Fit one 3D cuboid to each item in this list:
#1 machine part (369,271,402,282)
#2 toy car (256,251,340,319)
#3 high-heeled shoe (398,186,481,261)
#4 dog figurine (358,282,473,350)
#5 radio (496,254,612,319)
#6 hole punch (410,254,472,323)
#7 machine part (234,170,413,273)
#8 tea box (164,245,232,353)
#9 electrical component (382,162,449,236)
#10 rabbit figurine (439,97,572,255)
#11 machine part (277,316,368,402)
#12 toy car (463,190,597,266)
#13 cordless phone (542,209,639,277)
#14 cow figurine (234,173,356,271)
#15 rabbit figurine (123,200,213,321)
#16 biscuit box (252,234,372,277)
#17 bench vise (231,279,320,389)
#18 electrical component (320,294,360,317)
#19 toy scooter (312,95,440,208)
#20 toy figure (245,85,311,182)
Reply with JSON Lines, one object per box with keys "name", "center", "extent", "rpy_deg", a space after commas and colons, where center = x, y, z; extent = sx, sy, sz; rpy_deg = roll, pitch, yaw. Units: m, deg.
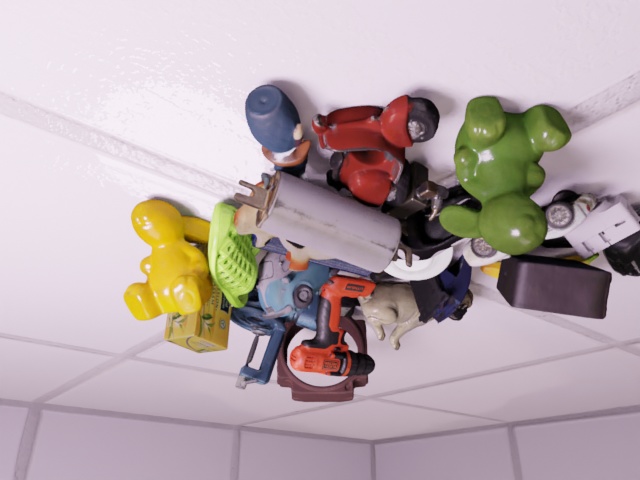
{"name": "machine part", "center": [0.124, 0.045, 0.972], "extent": [0.084, 0.039, 0.138], "rpy_deg": [2, 155, 8]}
{"name": "toy car", "center": [-0.047, 0.053, 0.905], "extent": [0.103, 0.162, 0.109], "rpy_deg": [54, 148, -13]}
{"name": "high-heeled shoe", "center": [0.166, -0.034, 0.756], "extent": [0.249, 0.086, 0.145], "rpy_deg": [-12, 161, -1]}
{"name": "dog figurine", "center": [0.190, 0.114, 1.065], "extent": [0.190, 0.121, 0.172], "rpy_deg": [-32, 141, 20]}
{"name": "radio", "center": [0.357, 0.065, 0.842], "extent": [0.131, 0.073, 0.229], "rpy_deg": [8, -175, 13]}
{"name": "hole punch", "center": [0.225, 0.084, 0.971], "extent": [0.092, 0.116, 0.142], "rpy_deg": [-2, 154, -14]}
{"name": "machine part", "center": [0.011, -0.021, 0.665], "extent": [0.243, 0.079, 0.079], "rpy_deg": [20, 148, -16]}
{"name": "tea box", "center": [-0.207, 0.103, 0.941], "extent": [0.068, 0.169, 0.098], "rpy_deg": [-13, 151, 24]}
{"name": "electrical component", "center": [0.123, -0.056, 0.724], "extent": [0.045, 0.078, 0.102], "rpy_deg": [24, 143, -25]}
{"name": "rabbit figurine", "center": [0.203, -0.056, 0.625], "extent": [0.121, 0.170, 0.159], "rpy_deg": [9, 151, -16]}
{"name": "machine part", "center": [0.005, 0.250, 1.194], "extent": [0.202, 0.201, 0.087], "rpy_deg": [1, 150, 0]}
{"name": "toy car", "center": [0.305, -0.016, 0.790], "extent": [0.202, 0.056, 0.073], "rpy_deg": [-27, -177, 37]}
{"name": "cordless phone", "center": [0.465, 0.011, 0.880], "extent": [0.184, 0.088, 0.146], "rpy_deg": [-6, 156, 37]}
{"name": "cow figurine", "center": [-0.020, -0.026, 0.739], "extent": [0.195, 0.127, 0.085], "rpy_deg": [-1, -167, -8]}
{"name": "rabbit figurine", "center": [-0.221, 0.016, 0.814], "extent": [0.122, 0.173, 0.162], "rpy_deg": [-13, -166, 28]}
{"name": "biscuit box", "center": [-0.002, -0.003, 0.833], "extent": [0.203, 0.059, 0.063], "rpy_deg": [16, 150, -17]}
{"name": "bench vise", "center": [-0.091, 0.177, 1.034], "extent": [0.223, 0.240, 0.129], "rpy_deg": [26, 150, -13]}
{"name": "electrical component", "center": [0.037, 0.136, 1.138], "extent": [0.075, 0.048, 0.119], "rpy_deg": [6, 153, -10]}
{"name": "toy scooter", "center": [0.051, -0.104, 0.639], "extent": [0.135, 0.075, 0.183], "rpy_deg": [4, 149, -8]}
{"name": "toy figure", "center": [-0.043, -0.117, 0.631], "extent": [0.058, 0.064, 0.154], "rpy_deg": [-39, 156, -5]}
